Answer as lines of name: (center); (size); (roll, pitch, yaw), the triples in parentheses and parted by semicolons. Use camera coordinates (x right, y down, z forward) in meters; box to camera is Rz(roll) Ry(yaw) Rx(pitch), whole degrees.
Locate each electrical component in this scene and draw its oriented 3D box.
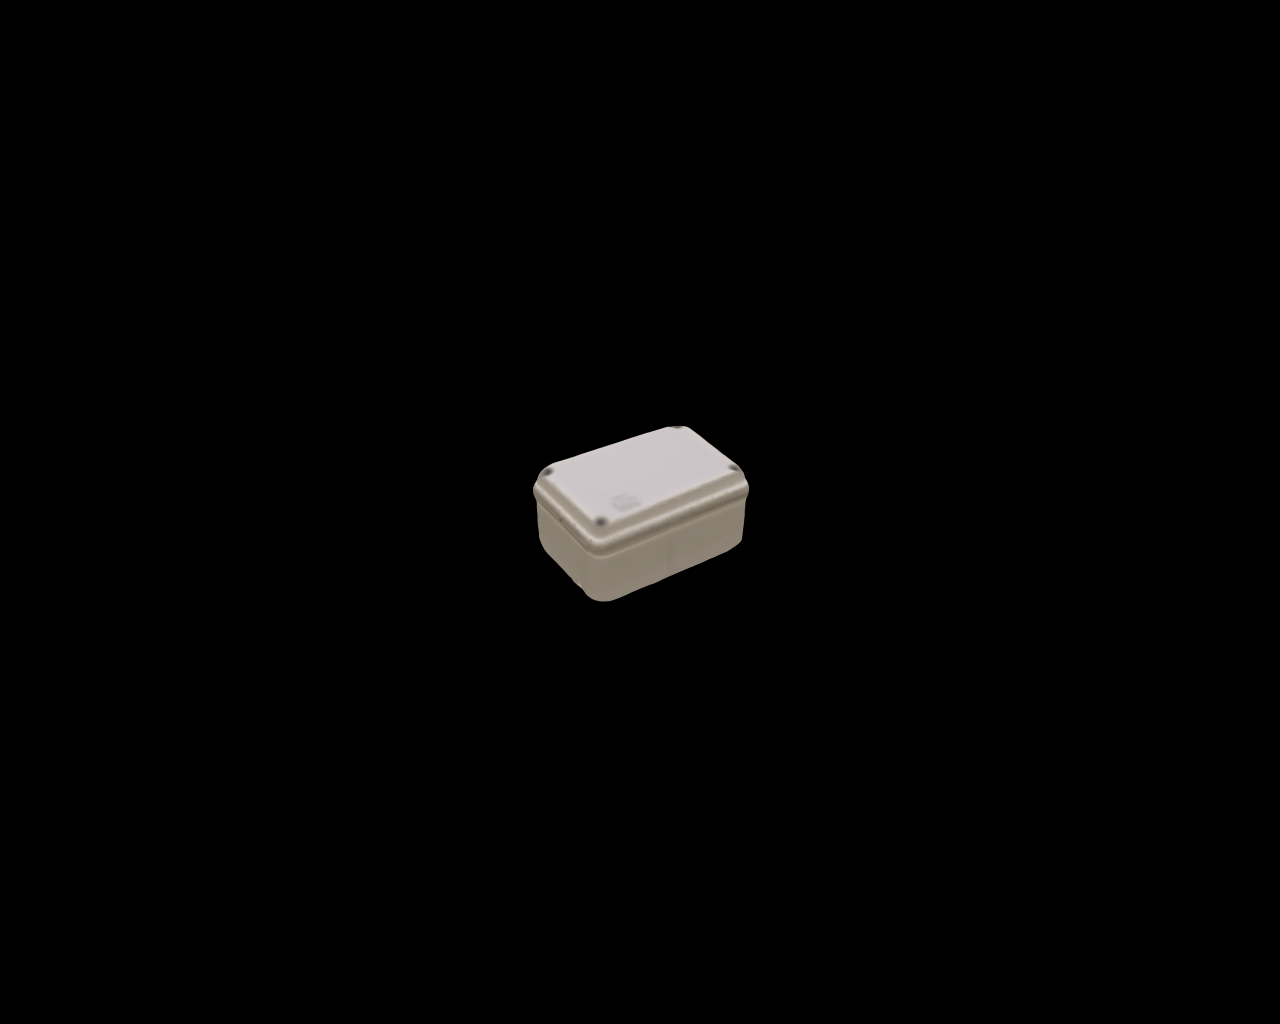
electrical component: (0.001, -0.003, 0.650); (0.113, 0.057, 0.078); (-21, 41, -26)
